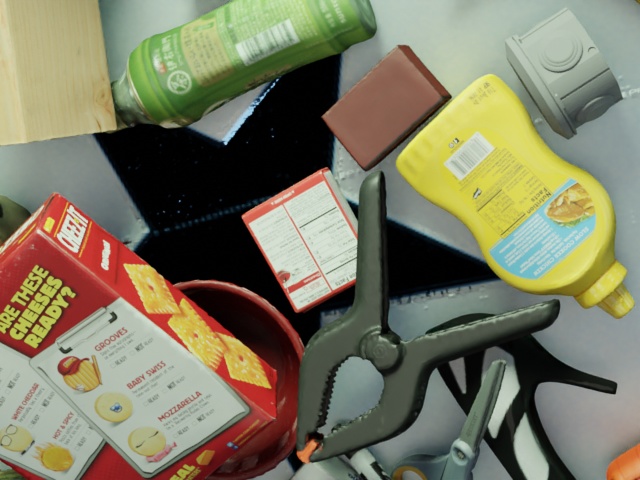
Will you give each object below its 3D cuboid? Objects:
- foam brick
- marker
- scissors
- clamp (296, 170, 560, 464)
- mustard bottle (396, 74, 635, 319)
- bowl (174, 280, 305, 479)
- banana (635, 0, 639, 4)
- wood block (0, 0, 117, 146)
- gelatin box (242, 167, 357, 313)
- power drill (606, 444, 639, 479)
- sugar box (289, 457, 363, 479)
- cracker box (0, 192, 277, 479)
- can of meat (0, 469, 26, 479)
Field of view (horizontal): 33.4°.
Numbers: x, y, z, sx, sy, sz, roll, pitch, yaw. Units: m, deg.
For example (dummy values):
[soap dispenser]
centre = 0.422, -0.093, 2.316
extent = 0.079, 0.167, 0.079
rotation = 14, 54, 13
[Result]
[foam brick]
centre = 0.049, -0.096, 0.770
extent = 0.078, 0.053, 0.051
rotation = -42, 89, 16
[marker]
centre = 0.049, 0.191, 0.824
extent = 0.020, 0.020, 0.121
rotation = -47, 69, 17
[scissors]
centre = 0.090, 0.151, 0.781
extent = 0.096, 0.016, 0.202
rotation = 25, 129, 39
[clamp]
centre = 0.042, 0.067, 0.761
extent = 0.164, 0.036, 0.210
rotation = 44, 102, 12
[mustard bottle]
centre = 0.150, -0.019, 0.755
extent = 0.191, 0.058, 0.096
rotation = 47, 109, 2
[bowl]
centre = -0.077, 0.105, 0.837
extent = 0.162, 0.055, 0.162
rotation = 3, 101, 14
[banana]
centre = 0.180, -0.191, 0.726
extent = 0.198, 0.037, 0.070
rotation = 19, 101, 8
[wood block]
centre = -0.220, -0.173, 0.759
extent = 0.090, 0.090, 0.206
rotation = -2, 100, 35
[gelatin box]
centre = -0.005, 0.001, 0.814
extent = 0.073, 0.030, 0.089
rotation = -29, 92, 16
[power drill]
centre = 0.327, 0.188, 0.752
extent = 0.185, 0.057, 0.187
rotation = -38, 87, 21
[sugar box]
centre = -0.020, 0.258, 0.858
extent = 0.093, 0.048, 0.176
rotation = 40, 103, 4
[cracker box]
centre = -0.161, 0.095, 0.755
extent = 0.164, 0.072, 0.213
rotation = -42, 111, 17
[can of meat]
centre = -0.212, 0.223, 0.873
extent = 0.102, 0.084, 0.057
rotation = -15, 54, 16
